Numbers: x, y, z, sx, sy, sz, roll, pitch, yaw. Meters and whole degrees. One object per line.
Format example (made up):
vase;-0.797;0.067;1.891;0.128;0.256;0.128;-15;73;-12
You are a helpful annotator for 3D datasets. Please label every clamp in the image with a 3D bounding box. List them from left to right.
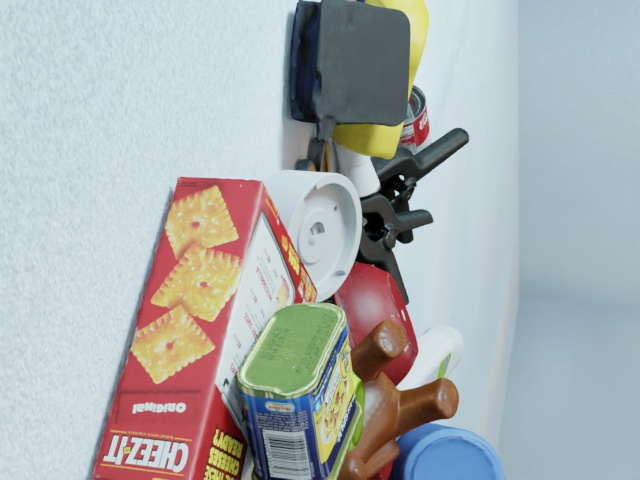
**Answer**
clamp;0.067;0.007;1.189;0.171;0.039;0.120;20;75;-49
clamp;0.092;-0.057;1.271;0.209;0.036;0.165;-12;131;-54

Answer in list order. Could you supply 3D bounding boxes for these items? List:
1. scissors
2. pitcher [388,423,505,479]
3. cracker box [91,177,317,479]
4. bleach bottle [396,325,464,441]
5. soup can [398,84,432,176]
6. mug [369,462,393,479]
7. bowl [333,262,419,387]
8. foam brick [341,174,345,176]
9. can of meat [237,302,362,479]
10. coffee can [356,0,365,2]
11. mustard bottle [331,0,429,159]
scissors;-0.007;0.001;1.040;0.096;0.016;0.202;-20;113;-72
pitcher;0.126;0.275;1.216;0.149;0.145;0.243;-56;174;-10
cracker box;-0.070;0.089;0.723;0.164;0.072;0.213;66;32;-58
bleach bottle;0.111;0.171;1.285;0.250;0.068;0.103;-29;141;-56
soup can;0.101;-0.134;1.307;0.102;0.068;0.068;73;26;-55
mug;0.033;0.220;1.114;0.093;0.081;0.117;-51;142;-65
bowl;0.063;0.086;1.127;0.162;0.055;0.162;-21;90;-81
foam brick;-0.007;-0.017;0.965;0.053;0.051;0.078;-51;142;-65
can of meat;-0.012;0.101;0.691;0.102;0.057;0.084;-61;149;-55
coffee can;0.064;-0.312;1.055;0.140;0.103;0.102;67;30;-59
mustard bottle;0.063;-0.182;1.044;0.096;0.058;0.192;43;-58;59
